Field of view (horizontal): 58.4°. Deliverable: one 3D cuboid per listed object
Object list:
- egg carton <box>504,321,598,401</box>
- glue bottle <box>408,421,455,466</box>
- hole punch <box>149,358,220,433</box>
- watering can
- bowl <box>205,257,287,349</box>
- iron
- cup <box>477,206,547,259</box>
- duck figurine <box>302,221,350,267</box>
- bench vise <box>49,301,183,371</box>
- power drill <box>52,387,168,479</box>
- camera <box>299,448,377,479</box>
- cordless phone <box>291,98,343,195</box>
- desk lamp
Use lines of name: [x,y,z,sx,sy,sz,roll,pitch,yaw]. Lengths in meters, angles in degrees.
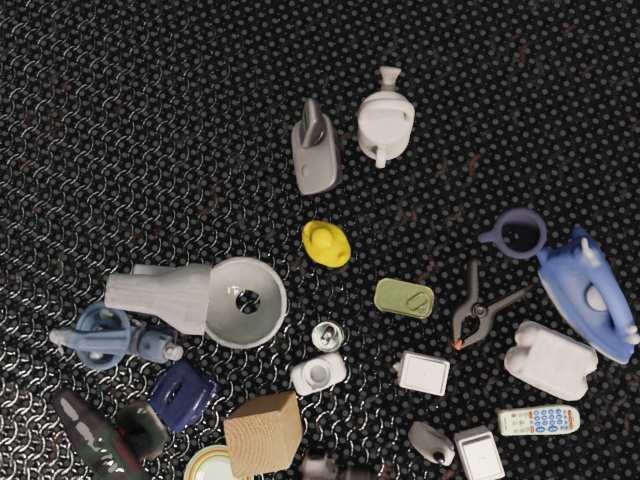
egg carton: [0.410,0.216,1.020,0.150,0.069,0.107,23,86,6]
glue bottle: [0.194,0.351,0.966,0.078,0.173,0.037,24,86,6]
hole punch: [-0.254,0.282,1.042,0.101,0.091,0.109,35,87,7]
watering can: [0.115,-0.222,1.024,0.101,0.194,0.173,-16,83,2]
bowl: [-0.139,0.116,1.062,0.167,0.075,0.167,0,84,3]
iron: [0.489,0.104,0.992,0.118,0.141,0.258,-29,83,0]
cup: [0.337,-0.006,1.036,0.117,0.095,0.092,-9,83,3]
duck figurine: [0.010,0.004,1.059,0.104,0.086,0.077,43,88,7]
bench vise: [-0.351,0.163,0.996,0.207,0.220,0.121,-6,83,3]
power drill: [-0.346,0.340,0.982,0.075,0.208,0.229,-36,83,-1]
camera: [0.031,0.449,1.001,0.136,0.101,0.143,3,84,4]
cordless phone: [-0.010,-0.167,1.030,0.094,0.185,0.147,-11,83,3]
desk lamp: [-0.269,0.097,1.002,0.203,0.213,0.118,5,84,4]
